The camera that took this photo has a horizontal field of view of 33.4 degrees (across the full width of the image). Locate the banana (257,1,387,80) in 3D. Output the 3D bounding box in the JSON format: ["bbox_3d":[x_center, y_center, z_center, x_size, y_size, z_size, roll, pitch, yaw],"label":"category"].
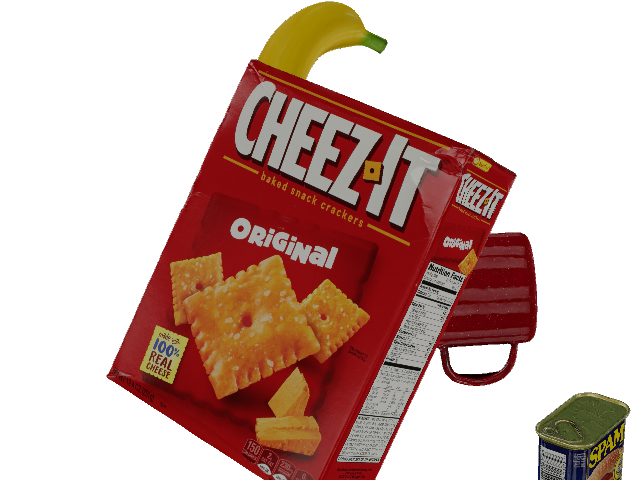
[{"bbox_3d":[-0.010,-0.130,0.787,0.197,0.069,0.037,-52,0,-44],"label":"banana"}]

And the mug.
[{"bbox_3d":[0.114,0.048,0.783,0.081,0.117,0.093,-3,-16,4],"label":"mug"}]

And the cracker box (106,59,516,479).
[{"bbox_3d":[-0.011,0.023,0.618,0.164,0.214,0.072,27,4,31],"label":"cracker box"}]

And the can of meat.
[{"bbox_3d":[0.243,0.202,0.995,0.058,0.084,0.101,14,25,39],"label":"can of meat"}]
